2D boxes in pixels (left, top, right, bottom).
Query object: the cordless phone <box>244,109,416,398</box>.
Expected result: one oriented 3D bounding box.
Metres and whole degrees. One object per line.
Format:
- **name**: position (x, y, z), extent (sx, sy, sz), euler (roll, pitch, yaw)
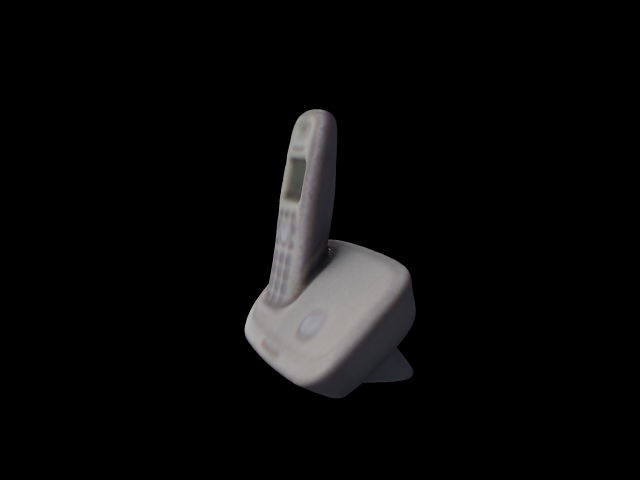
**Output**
- **cordless phone**: position (0.004, 0.001, 0.400), extent (0.094, 0.185, 0.147), euler (-5, 11, -28)
